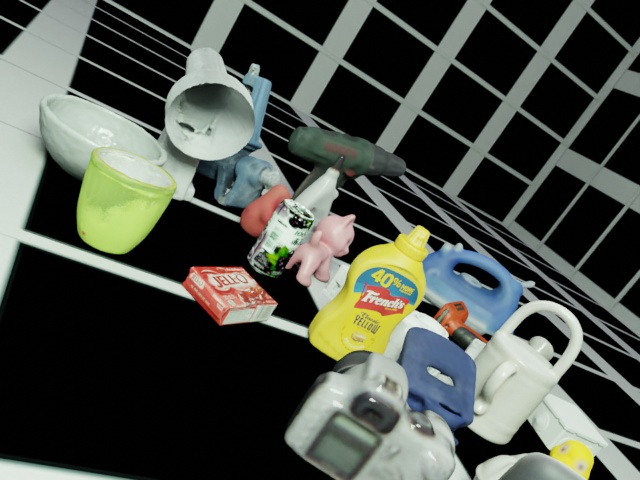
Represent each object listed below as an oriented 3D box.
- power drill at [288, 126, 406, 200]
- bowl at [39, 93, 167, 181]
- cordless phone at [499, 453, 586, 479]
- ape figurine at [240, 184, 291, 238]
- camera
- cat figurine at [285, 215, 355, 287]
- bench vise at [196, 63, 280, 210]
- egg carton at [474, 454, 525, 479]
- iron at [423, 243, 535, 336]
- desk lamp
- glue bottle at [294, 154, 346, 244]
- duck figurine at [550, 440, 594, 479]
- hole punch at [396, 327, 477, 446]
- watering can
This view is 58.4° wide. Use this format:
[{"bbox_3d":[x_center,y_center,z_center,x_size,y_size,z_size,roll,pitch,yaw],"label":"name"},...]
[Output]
[{"bbox_3d":[0.023,-0.104,1.065,0.230,0.208,0.075,24,18,-28],"label":"power drill"},{"bbox_3d":[-0.291,-0.117,0.750,0.168,0.074,0.167,30,16,-9],"label":"bowl"},{"bbox_3d":[0.068,0.182,0.358,0.147,0.185,0.094,34,16,6],"label":"cordless phone"},{"bbox_3d":[-0.078,-0.046,0.912,0.076,0.092,0.077,29,16,-12],"label":"ape figurine"},{"bbox_3d":[0.056,0.161,0.548,0.143,0.100,0.137,32,16,-1],"label":"camera"},{"bbox_3d":[0.008,0.003,0.887,0.067,0.117,0.128,38,17,17],"label":"cat figurine"},{"bbox_3d":[-0.120,-0.173,0.973,0.207,0.219,0.122,37,17,14],"label":"bench vise"},{"bbox_3d":[0.223,0.282,0.568,0.108,0.069,0.150,17,22,-43],"label":"egg carton"},{"bbox_3d":[0.298,0.082,1.162,0.258,0.141,0.119,32,16,-2],"label":"iron"},{"bbox_3d":[-0.192,-0.167,0.832,0.118,0.213,0.202,22,19,-33],"label":"desk lamp"},{"bbox_3d":[-0.004,-0.071,0.981,0.078,0.173,0.037,15,24,-47],"label":"glue bottle"},{"bbox_3d":[0.290,0.276,0.680,0.105,0.086,0.077,16,23,-45],"label":"duck figurine"},{"bbox_3d":[0.135,0.173,0.682,0.109,0.091,0.101,30,16,-10],"label":"hole punch"},{"bbox_3d":[0.266,0.165,0.767,0.101,0.194,0.173,35,16,7],"label":"watering can"}]
